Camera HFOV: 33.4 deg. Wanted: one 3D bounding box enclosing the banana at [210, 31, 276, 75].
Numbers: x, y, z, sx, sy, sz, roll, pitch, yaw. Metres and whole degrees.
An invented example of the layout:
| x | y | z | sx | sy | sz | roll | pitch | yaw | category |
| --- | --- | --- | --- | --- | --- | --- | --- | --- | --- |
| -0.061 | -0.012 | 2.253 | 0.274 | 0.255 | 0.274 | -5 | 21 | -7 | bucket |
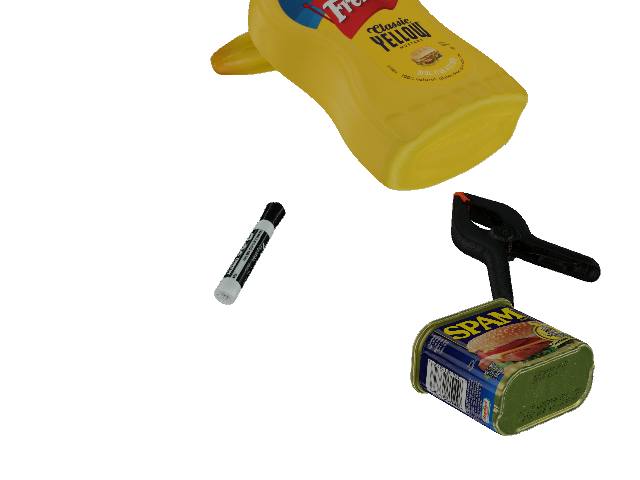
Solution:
| x | y | z | sx | sy | sz | roll | pitch | yaw | category |
| --- | --- | --- | --- | --- | --- | --- | --- | --- | --- |
| 0.016 | -0.144 | 0.830 | 0.198 | 0.069 | 0.037 | 12 | -35 | 10 | banana |

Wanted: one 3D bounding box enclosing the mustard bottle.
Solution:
| x | y | z | sx | sy | sz | roll | pitch | yaw | category |
| --- | --- | --- | --- | --- | --- | --- | --- | --- | --- |
| 0.017 | -0.112 | 0.582 | 0.096 | 0.192 | 0.058 | -25 | -31 | -30 | mustard bottle |

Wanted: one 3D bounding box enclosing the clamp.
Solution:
| x | y | z | sx | sy | sz | roll | pitch | yaw | category |
| --- | --- | --- | --- | --- | --- | --- | --- | --- | --- |
| 0.196 | 0.005 | 1.075 | 0.120 | 0.039 | 0.171 | -9 | 43 | -21 | clamp |

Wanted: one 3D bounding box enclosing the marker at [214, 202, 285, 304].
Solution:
| x | y | z | sx | sy | sz | roll | pitch | yaw | category |
| --- | --- | --- | --- | --- | --- | --- | --- | --- | --- |
| -0.060 | 0.008 | 0.939 | 0.020 | 0.020 | 0.121 | 0 | 42 | 28 | marker |

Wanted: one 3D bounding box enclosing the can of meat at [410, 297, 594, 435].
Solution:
| x | y | z | sx | sy | sz | roll | pitch | yaw | category |
| --- | --- | --- | --- | --- | --- | --- | --- | --- | --- |
| 0.129 | 0.088 | 0.749 | 0.101 | 0.057 | 0.084 | -14 | 27 | -35 | can of meat |
